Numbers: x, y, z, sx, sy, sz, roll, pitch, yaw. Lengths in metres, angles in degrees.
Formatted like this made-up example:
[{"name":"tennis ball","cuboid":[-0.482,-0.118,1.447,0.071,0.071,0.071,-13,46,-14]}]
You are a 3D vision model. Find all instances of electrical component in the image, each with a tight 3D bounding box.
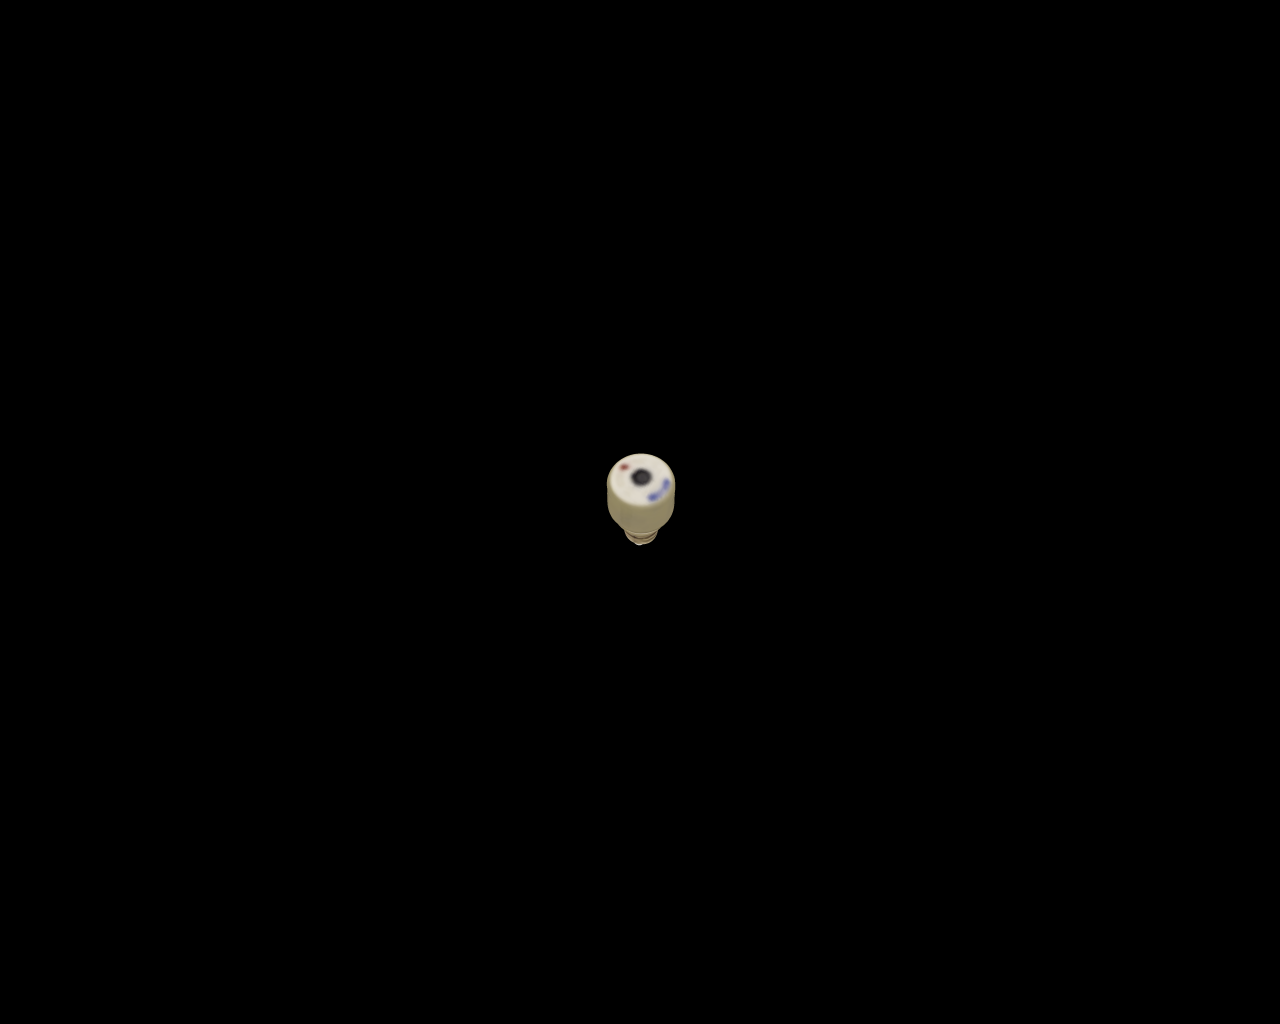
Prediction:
[{"name":"electrical component","cuboid":[0.001,-0.003,0.650,0.040,0.040,0.078,0,-32,0]}]
